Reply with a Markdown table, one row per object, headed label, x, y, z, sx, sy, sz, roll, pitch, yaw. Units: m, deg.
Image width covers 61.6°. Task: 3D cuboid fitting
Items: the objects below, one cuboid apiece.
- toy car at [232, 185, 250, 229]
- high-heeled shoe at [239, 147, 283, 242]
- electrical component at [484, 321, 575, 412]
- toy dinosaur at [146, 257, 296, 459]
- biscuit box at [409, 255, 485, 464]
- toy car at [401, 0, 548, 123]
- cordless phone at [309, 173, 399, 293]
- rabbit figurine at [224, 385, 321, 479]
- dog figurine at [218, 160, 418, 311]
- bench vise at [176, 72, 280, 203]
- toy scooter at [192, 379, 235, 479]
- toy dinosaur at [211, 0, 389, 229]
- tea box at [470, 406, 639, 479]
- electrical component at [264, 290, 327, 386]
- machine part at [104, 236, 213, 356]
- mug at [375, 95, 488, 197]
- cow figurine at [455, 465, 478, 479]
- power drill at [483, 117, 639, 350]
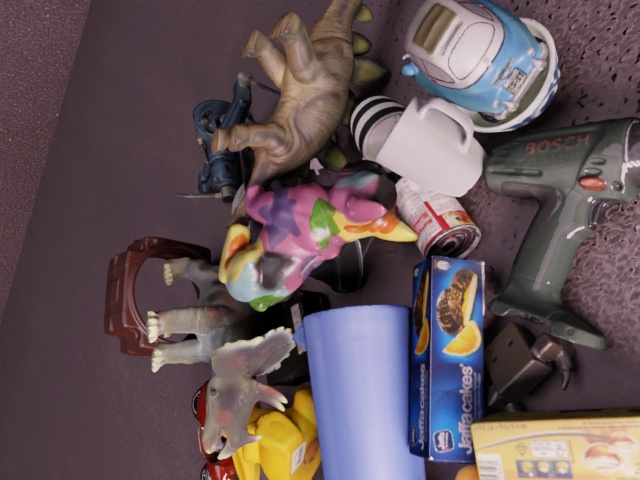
| label | x | y | z | sx | sy | sz | roll | pitch | yaw |
| --- | --- | --- | --- | --- | --- | --- | --- | --- | --- |
| toy car | -0.101 | -0.102 | 0.931 | 0.074 | 0.056 | 0.201 | 35 | 106 | 48 |
| high-heeled shoe | -0.085 | -0.049 | 0.815 | 0.086 | 0.145 | 0.248 | -6 | 68 | 22 |
| electrical component | 0.198 | 0.129 | 0.528 | 0.102 | 0.045 | 0.078 | -58 | 15 | 18 |
| toy dinosaur | -0.136 | 0.104 | 0.767 | 0.405 | 0.192 | 0.131 | -105 | 21 | -63 |
| biscuit box | 0.130 | 0.120 | 0.554 | 0.063 | 0.059 | 0.202 | 126 | 149 | -72 |
| toy car | 0.138 | -0.190 | 0.537 | 0.109 | 0.103 | 0.162 | -58 | 41 | 24 |
| cordless phone | 0.026 | -0.030 | 0.761 | 0.147 | 0.088 | 0.184 | 29 | 91 | 50 |
| rabbit figurine | -0.078 | 0.262 | 0.750 | 0.173 | 0.122 | 0.162 | 21 | 126 | 25 |
| dog figurine | -0.001 | -0.002 | 0.631 | 0.219 | 0.108 | 0.191 | 2 | 66 | 42 |
| bench vise | -0.170 | -0.192 | 0.979 | 0.240 | 0.129 | 0.224 | 127 | 148 | -45 |
| toy scooter | -0.144 | 0.306 | 0.854 | 0.135 | 0.075 | 0.184 | -26 | 63 | 44 |
| toy dinosaur | -0.008 | -0.217 | 0.738 | 0.105 | 0.198 | 0.471 | 28 | 93 | 52 |
| tea box | 0.220 | 0.189 | 0.436 | 0.170 | 0.068 | 0.098 | -14 | 75 | 34 |
| electrical component | -0.041 | 0.149 | 0.790 | 0.134 | 0.058 | 0.115 | -34 | 53 | 39 |
| machine part | -0.271 | 0.103 | 0.960 | 0.087 | 0.201 | 0.201 | -20 | 64 | 41 |
| mug | 0.130 | -0.102 | 0.580 | 0.081 | 0.107 | 0.109 | -59 | 3 | -33 |
| cow figurine | 0.144 | 0.307 | 0.515 | 0.068 | 0.098 | 0.167 | 14 | 72 | 55 |
| power drill | 0.242 | -0.010 | 0.485 | 0.232 | 0.086 | 0.207 | 15 | 95 | 52 |
